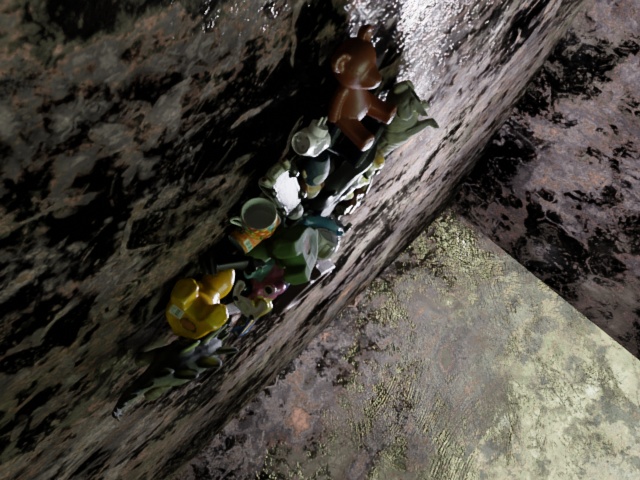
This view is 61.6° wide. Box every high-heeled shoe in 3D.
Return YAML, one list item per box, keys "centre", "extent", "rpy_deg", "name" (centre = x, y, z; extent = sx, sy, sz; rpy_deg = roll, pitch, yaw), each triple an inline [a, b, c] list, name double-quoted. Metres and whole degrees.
- centre: [0.054, -0.181, 1.291]
  extent: [0.248, 0.086, 0.145]
  rpy_deg: [-58, -163, -13]
  name: "high-heeled shoe"

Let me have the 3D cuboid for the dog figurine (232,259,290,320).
- centre: [-0.116, 0.094, 1.423]
  extent: [0.219, 0.108, 0.191]
  rpy_deg: [-34, 160, -52]
  name: "dog figurine"

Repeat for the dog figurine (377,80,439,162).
- centre: [0.165, -0.283, 1.301]
  extent: [0.190, 0.121, 0.172]
  rpy_deg: [-31, 131, 23]
  name: "dog figurine"

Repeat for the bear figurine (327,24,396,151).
- centre: [0.077, -0.272, 0.965]
  extent: [0.120, 0.132, 0.195]
  rpy_deg: [-51, 174, -21]
  name: "bear figurine"

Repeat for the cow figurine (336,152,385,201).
- centre: [0.082, -0.160, 1.338]
  extent: [0.167, 0.068, 0.098]
  rpy_deg: [-40, 172, 33]
  name: "cow figurine"

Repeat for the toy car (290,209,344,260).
- centre: [-0.003, -0.004, 1.345]
  extent: [0.109, 0.103, 0.161]
  rpy_deg: [-45, 144, 13]
  name: "toy car"

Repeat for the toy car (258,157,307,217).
- centre: [-0.077, -0.105, 1.093]
  extent: [0.073, 0.056, 0.201]
  rpy_deg: [-47, 164, -8]
  name: "toy car"

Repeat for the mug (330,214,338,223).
- centre: [-0.020, -0.023, 1.464]
  extent: [0.107, 0.081, 0.109]
  rpy_deg: [-8, 147, -51]
  name: "mug"

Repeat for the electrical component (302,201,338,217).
- centre: [-0.008, -0.083, 1.384]
  extent: [0.074, 0.048, 0.119]
  rpy_deg: [-56, 166, 29]
  name: "electrical component"

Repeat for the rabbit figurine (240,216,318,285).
- centre: [-0.099, 0.007, 1.199]
  extent: [0.121, 0.170, 0.159]
  rpy_deg: [64, 33, -42]
  name: "rabbit figurine"

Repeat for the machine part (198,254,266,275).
- centre: [-0.183, 0.048, 1.104]
  extent: [0.139, 0.084, 0.039]
  rpy_deg: [-1, 103, -48]
  name: "machine part"

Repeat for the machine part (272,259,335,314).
- centre: [-0.063, 0.124, 1.651]
  extent: [0.201, 0.087, 0.201]
  rpy_deg: [-44, 173, 20]
  name: "machine part"

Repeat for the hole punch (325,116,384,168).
- centre: [0.062, -0.227, 1.148]
  extent: [0.142, 0.092, 0.116]
  rpy_deg: [-60, -163, 10]
  name: "hole punch"

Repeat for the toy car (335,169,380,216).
- centre: [0.114, -0.147, 1.572]
  extent: [0.089, 0.053, 0.202]
  rpy_deg: [-28, 157, -47]
  name: "toy car"

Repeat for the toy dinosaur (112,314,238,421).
- centre: [-0.304, 0.261, 1.153]
  extent: [0.199, 0.105, 0.471]
  rpy_deg: [-26, -173, 29]
  name: "toy dinosaur"

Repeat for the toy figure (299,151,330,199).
- centre: [-0.018, -0.137, 1.192]
  extent: [0.064, 0.058, 0.154]
  rpy_deg: [3, 148, -12]
  name: "toy figure"

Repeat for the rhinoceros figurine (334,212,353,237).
- centre: [0.016, -0.016, 1.607]
  extent: [0.190, 0.073, 0.112]
  rpy_deg: [-35, 172, -48]
  name: "rhinoceros figurine"

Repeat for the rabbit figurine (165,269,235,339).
- centre: [-0.236, 0.125, 1.133]
  extent: [0.173, 0.122, 0.162]
  rpy_deg: [-61, -179, -41]
  name: "rabbit figurine"

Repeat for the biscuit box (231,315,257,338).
- centre: [-0.189, 0.184, 1.534]
  extent: [0.202, 0.059, 0.063]
  rpy_deg: [-53, 165, 19]
  name: "biscuit box"
